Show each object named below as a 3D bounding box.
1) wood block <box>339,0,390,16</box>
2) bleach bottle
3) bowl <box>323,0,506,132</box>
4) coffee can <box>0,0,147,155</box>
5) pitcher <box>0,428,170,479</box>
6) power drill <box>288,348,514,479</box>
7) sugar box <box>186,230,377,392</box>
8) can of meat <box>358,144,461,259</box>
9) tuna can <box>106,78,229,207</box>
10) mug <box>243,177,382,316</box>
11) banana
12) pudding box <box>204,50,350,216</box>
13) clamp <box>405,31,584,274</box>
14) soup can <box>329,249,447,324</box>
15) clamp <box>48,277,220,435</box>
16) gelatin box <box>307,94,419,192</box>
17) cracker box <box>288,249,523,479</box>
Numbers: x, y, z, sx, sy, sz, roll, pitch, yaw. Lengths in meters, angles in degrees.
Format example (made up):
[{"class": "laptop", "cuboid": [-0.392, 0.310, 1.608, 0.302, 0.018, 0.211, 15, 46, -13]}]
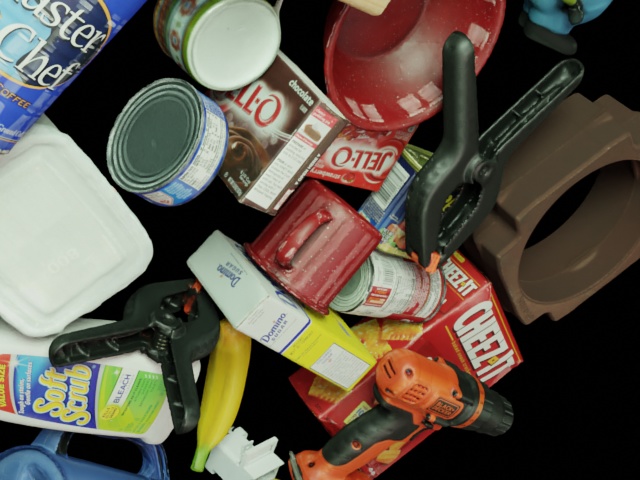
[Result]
[{"class": "wood block", "cuboid": [-0.028, -0.218, 0.642, 0.205, 0.091, 0.090, 9, 120, -50]}, {"class": "bleach bottle", "cuboid": [-0.221, 0.106, 0.832, 0.250, 0.068, 0.103, 10, 118, -40]}, {"class": "bowl", "cuboid": [0.060, -0.163, 0.805, 0.161, 0.055, 0.162, -21, 136, -22]}, {"class": "coffee can", "cuboid": [-0.173, -0.134, 0.615, 0.140, 0.103, 0.102, -46, 140, 7]}, {"class": "pitcher", "cuboid": [-0.185, 0.257, 0.958, 0.149, 0.145, 0.242, -39, 146, 17]}, {"class": "power drill", "cuboid": [0.076, 0.189, 1.015, 0.184, 0.057, 0.188, 29, 113, -39]}, {"class": "sugar box", "cuboid": [-0.029, 0.063, 0.915, 0.048, 0.093, 0.176, -45, 140, 4]}, {"class": "can of meat", "cuboid": [0.090, -0.030, 0.951, 0.101, 0.057, 0.084, 14, 119, -44]}, {"class": "tuna can", "cuboid": [-0.105, -0.067, 0.743, 0.086, 0.086, 0.033, -48, 142, 9]}, {"class": "mug", "cuboid": [-0.006, 0.001, 0.873, 0.081, 0.093, 0.117, -50, 165, 5]}, {"class": "banana", "cuboid": [-0.084, 0.124, 0.951, 0.037, 0.069, 0.198, 9, 130, -5]}, {"class": "pudding box", "cuboid": [-0.042, -0.084, 0.756, 0.039, 0.114, 0.090, 26, 107, -46]}, {"class": "clamp", "cuboid": [0.132, -0.069, 0.876, 0.164, 0.036, 0.210, -6, 125, -39]}, {"class": "soup can", "cuboid": [0.058, 0.039, 0.980, 0.102, 0.069, 0.069, 11, 119, -43]}, {"class": "clamp", "cuboid": [-0.117, 0.083, 0.829, 0.039, 0.120, 0.171, -57, 172, 31]}, {"class": "gelatin box", "cuboid": [0.030, -0.082, 0.877, 0.089, 0.030, 0.073, 11, 119, -43]}, {"class": "cracker box", "cuboid": [0.094, 0.132, 1.090, 0.213, 0.072, 0.164, -37, 140, -5]}]
